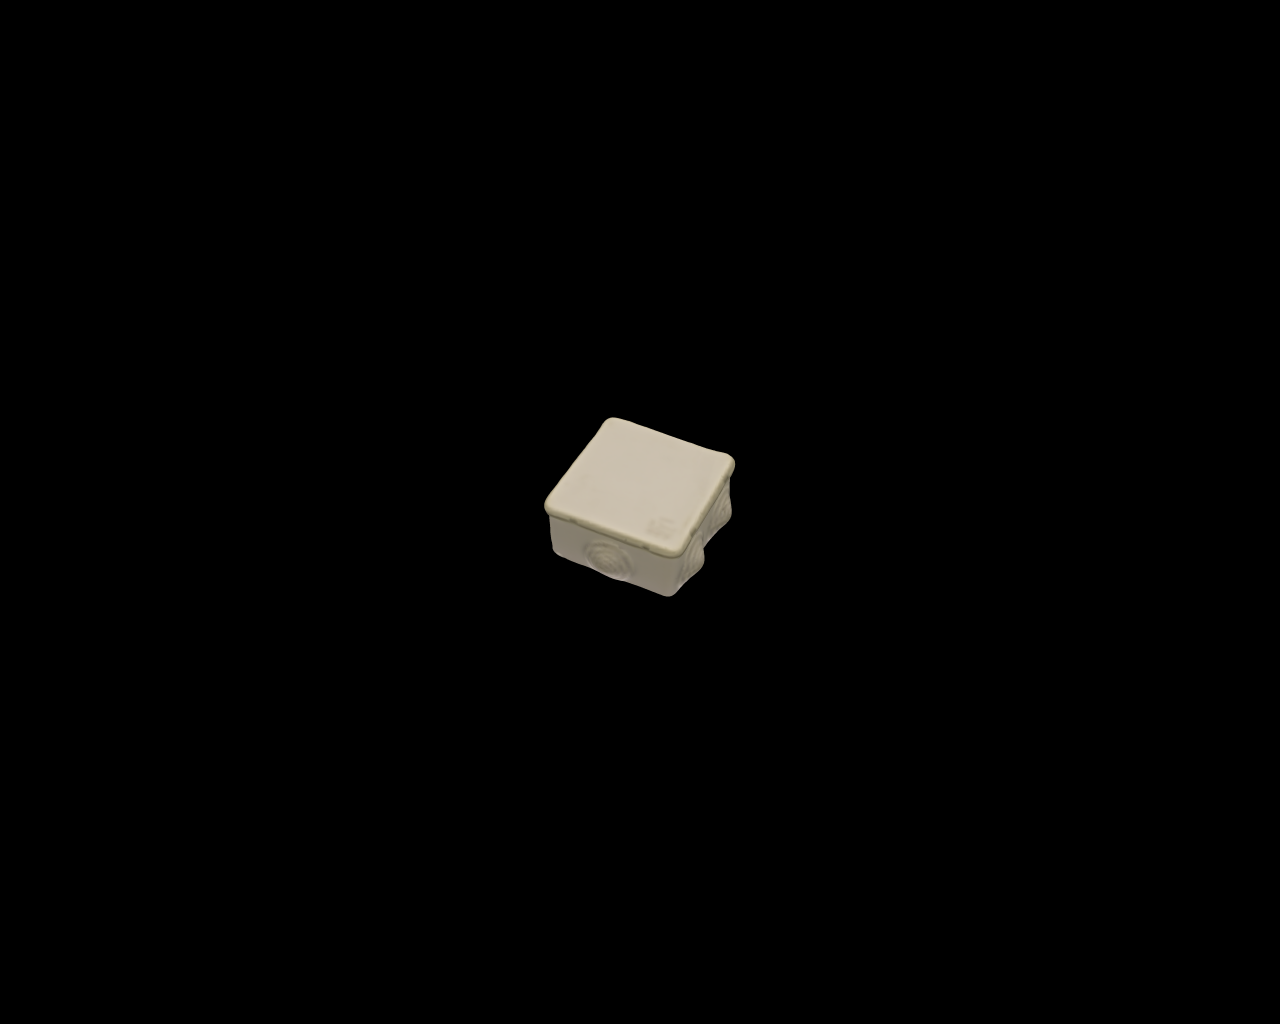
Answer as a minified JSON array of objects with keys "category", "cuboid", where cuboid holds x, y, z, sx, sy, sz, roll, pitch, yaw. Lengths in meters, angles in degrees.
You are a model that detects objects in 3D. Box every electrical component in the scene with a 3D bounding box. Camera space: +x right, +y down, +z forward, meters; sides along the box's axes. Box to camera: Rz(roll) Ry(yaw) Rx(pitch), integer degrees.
[{"category":"electrical component","cuboid":[0.001,-0.003,0.650,0.100,0.048,0.100,20,50,17]}]
